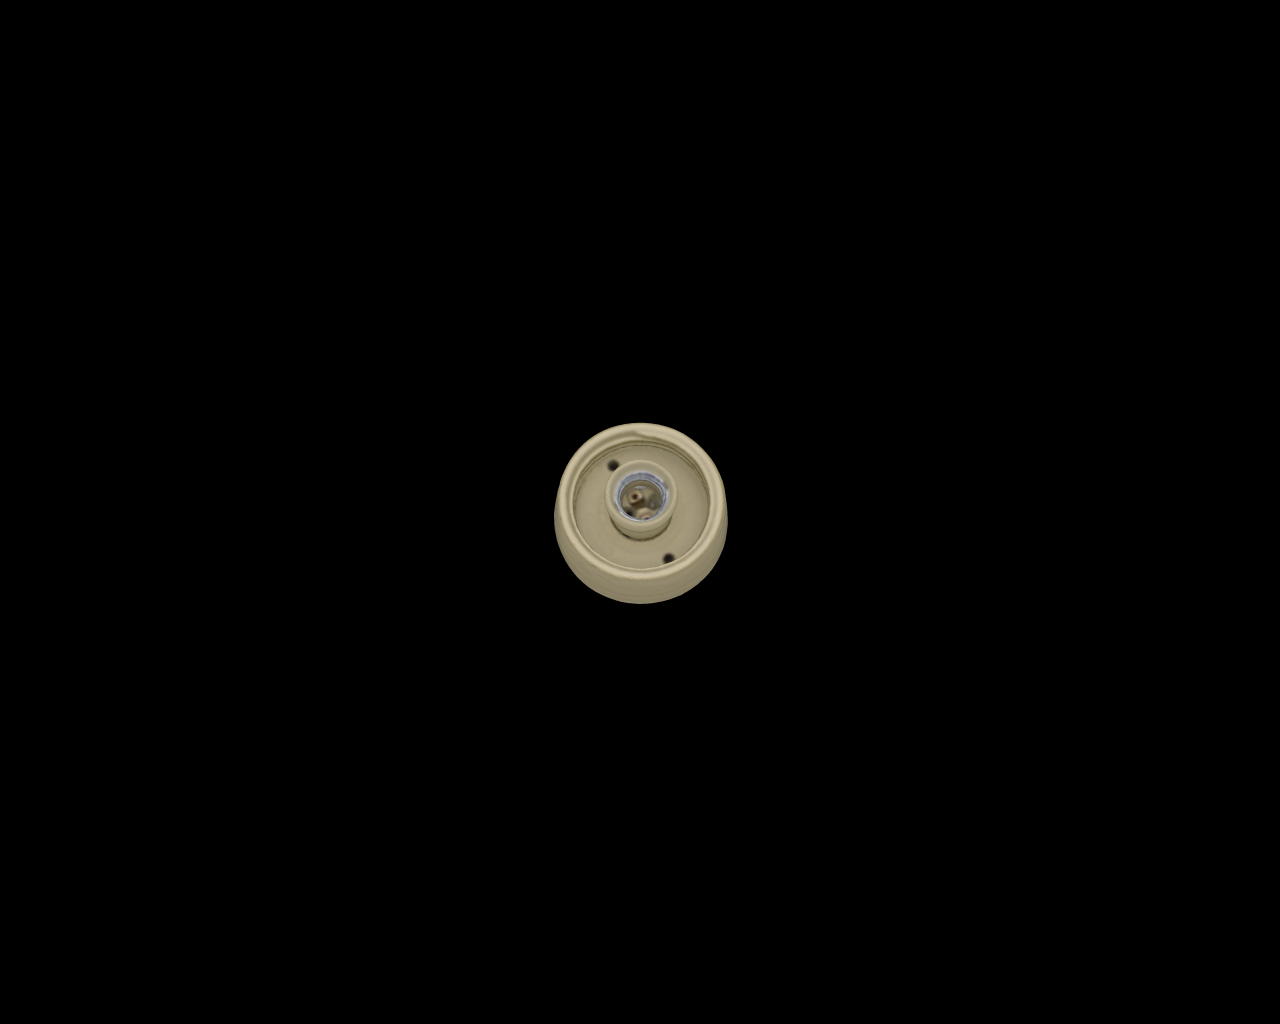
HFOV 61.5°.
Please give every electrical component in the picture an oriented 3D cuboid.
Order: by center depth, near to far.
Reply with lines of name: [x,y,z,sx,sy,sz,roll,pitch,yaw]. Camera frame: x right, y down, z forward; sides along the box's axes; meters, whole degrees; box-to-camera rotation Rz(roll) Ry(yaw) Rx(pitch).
electrical component: [0.001,-0.003,0.650,0.108,0.108,0.060,0,-17,0]
